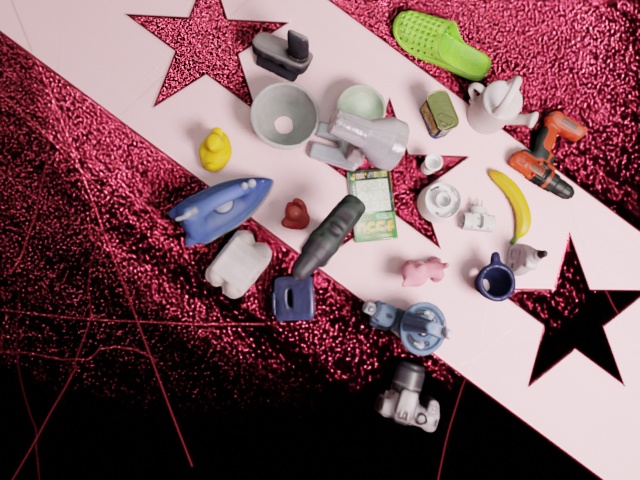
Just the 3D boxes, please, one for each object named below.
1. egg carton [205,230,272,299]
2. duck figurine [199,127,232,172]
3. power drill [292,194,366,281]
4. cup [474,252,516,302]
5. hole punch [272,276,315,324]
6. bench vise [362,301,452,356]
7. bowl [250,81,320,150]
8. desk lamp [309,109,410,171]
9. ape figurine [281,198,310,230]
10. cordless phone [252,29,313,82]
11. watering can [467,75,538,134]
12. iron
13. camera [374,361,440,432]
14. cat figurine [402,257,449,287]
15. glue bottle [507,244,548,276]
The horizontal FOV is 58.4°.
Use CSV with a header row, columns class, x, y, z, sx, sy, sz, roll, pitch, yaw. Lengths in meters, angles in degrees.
class,x,y,z,sx,sy,sz,roll,pitch,yaw
egg carton,-0.188,0.058,1.339,0.107,0.069,0.150,36,81,0
duck figurine,-0.251,-0.218,1.359,0.077,0.086,0.105,14,82,-3
power drill,0.012,0.005,1.294,0.075,0.208,0.230,37,81,0
cup,0.409,0.090,1.378,0.091,0.095,0.118,1,83,-5
hole punch,-0.062,0.138,1.330,0.101,0.091,0.109,-3,83,-5
bench vise,0.200,0.198,1.282,0.207,0.219,0.121,3,83,-5
bowl,-0.086,-0.292,1.389,0.167,0.074,0.167,1,83,-5
desk lamp,0.087,-0.230,1.327,0.203,0.213,0.118,15,82,-3
ape figurine,-0.059,-0.060,1.354,0.078,0.092,0.076,-42,88,-9
cordless phone,-0.088,-0.466,1.355,0.147,0.185,0.094,20,82,-2
watering can,0.443,-0.330,1.383,0.173,0.194,0.101,11,82,-4
iron,-0.219,-0.091,1.318,0.258,0.141,0.118,-31,86,-8
camera,0.214,0.358,1.323,0.143,0.100,0.137,18,82,-3
cat figurine,0.243,0.074,1.353,0.128,0.117,0.067,-12,84,-7
glue bottle,0.492,0.042,1.352,0.037,0.173,0.078,13,82,-3
